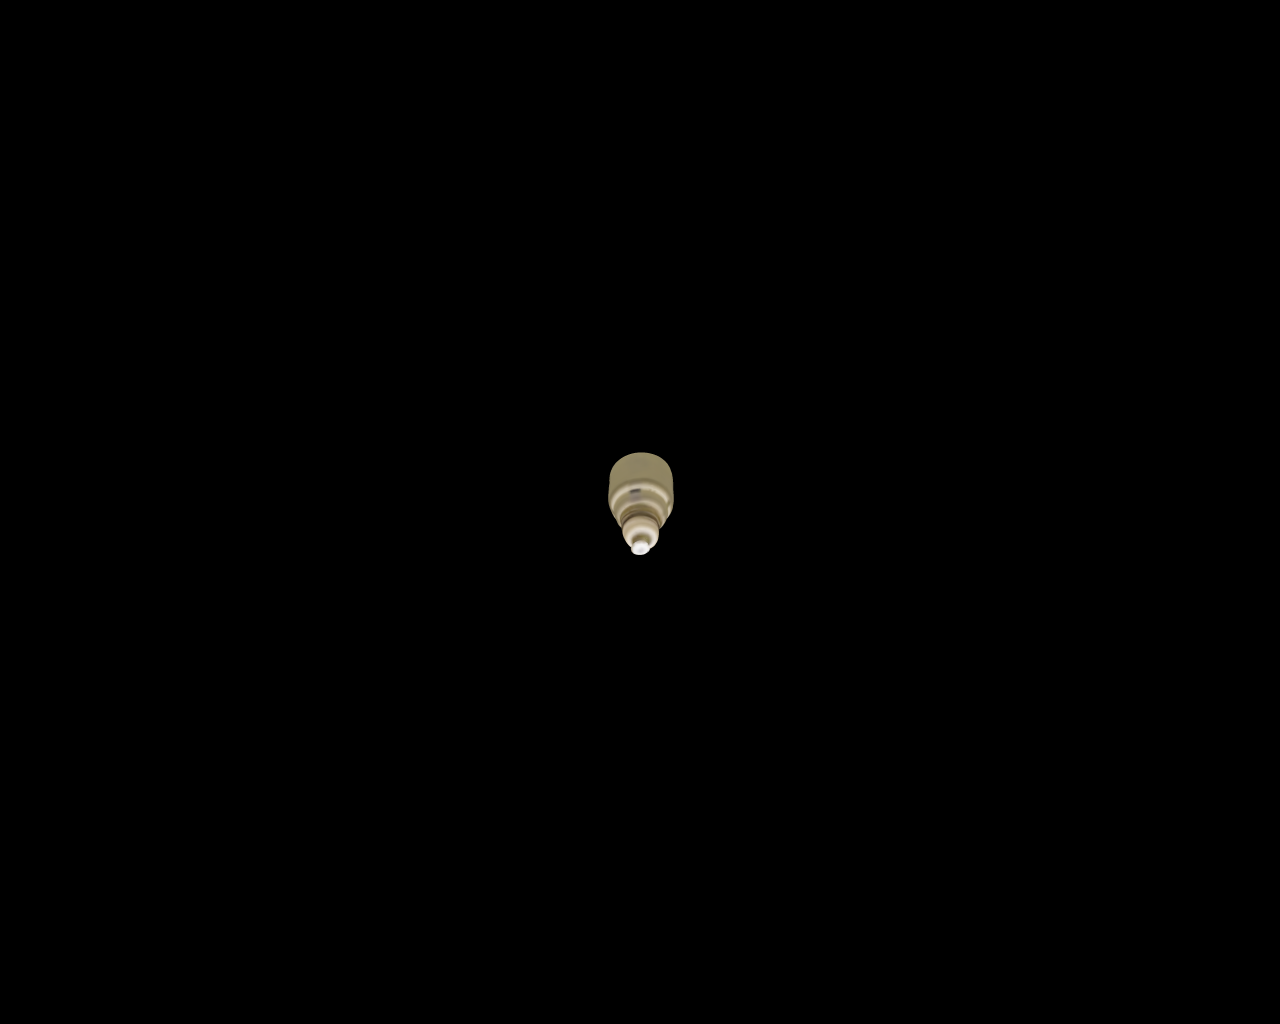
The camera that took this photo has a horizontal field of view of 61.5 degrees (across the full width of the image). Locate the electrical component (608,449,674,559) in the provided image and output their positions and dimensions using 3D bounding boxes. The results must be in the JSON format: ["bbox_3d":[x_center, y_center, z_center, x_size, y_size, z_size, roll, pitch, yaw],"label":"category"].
[{"bbox_3d":[0.001,-0.003,0.650,0.040,0.040,0.078,0,41,0],"label":"electrical component"}]
